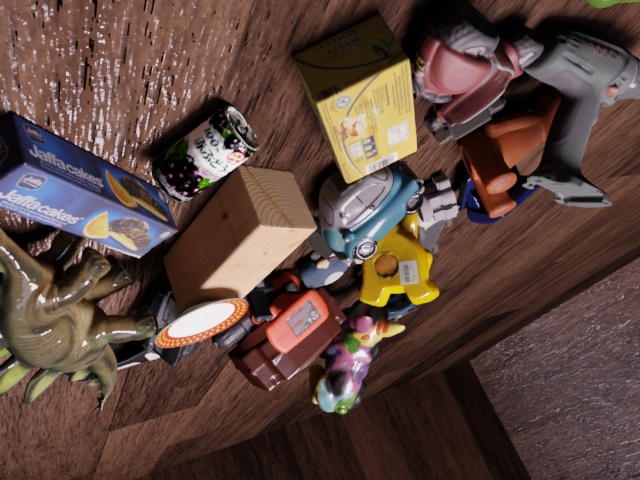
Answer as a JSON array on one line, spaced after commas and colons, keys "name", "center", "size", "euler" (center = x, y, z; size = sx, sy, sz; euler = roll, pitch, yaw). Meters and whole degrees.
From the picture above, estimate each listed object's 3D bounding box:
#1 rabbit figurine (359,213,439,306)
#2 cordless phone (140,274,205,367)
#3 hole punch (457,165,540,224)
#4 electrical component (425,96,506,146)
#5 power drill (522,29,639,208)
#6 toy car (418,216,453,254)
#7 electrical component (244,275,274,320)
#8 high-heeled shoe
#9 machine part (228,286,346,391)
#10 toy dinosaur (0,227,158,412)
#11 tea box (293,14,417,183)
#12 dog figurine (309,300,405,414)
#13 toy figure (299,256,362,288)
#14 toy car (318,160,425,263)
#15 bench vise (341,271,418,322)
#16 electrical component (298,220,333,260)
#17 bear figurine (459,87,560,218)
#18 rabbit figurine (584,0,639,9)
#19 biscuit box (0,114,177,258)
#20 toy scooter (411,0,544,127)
[{"name": "rabbit figurine", "center": [0.129, 0.033, 0.889], "size": [0.122, 0.162, 0.173], "euler": [-19, 166, 23]}, {"name": "cordless phone", "center": [-0.194, 0.108, 0.873], "size": [0.184, 0.089, 0.146], "euler": [-24, 143, -58]}, {"name": "hole punch", "center": [0.295, -0.080, 0.884], "size": [0.142, 0.092, 0.115], "euler": [-42, 160, -9]}, {"name": "electrical component", "center": [0.190, -0.163, 0.698], "size": [0.102, 0.045, 0.078], "euler": [-30, -176, 20]}, {"name": "power drill", "center": [0.341, -0.148, 0.673], "size": [0.232, 0.207, 0.086], "euler": [14, -177, -29]}, {"name": "toy car", "center": [0.191, -0.010, 1.001], "size": [0.073, 0.056, 0.201], "euler": [-26, 158, -13]}, {"name": "electrical component", "center": [-0.110, 0.076, 0.818], "size": [0.075, 0.119, 0.047], "euler": [-4, 147, -43]}, {"name": "high-heeled shoe", "center": [-0.311, 0.151, 0.840], "size": [0.145, 0.086, 0.248], "euler": [-28, 161, 1]}, {"name": "machine part", "center": [-0.061, 0.180, 0.994], "size": [0.201, 0.087, 0.201], "euler": [-39, -173, -22]}, {"name": "toy dinosaur", "center": [-0.313, 0.109, 0.657], "size": [0.198, 0.105, 0.470], "euler": [-29, 147, -14]}, {"name": "tea box", "center": [0.044, -0.140, 0.572], "size": [0.098, 0.068, 0.169], "euler": [-25, 155, 1]}, {"name": "dog figurine", "center": [0.068, 0.209, 0.998], "size": [0.108, 0.191, 0.219], "euler": [18, 145, -16]}, {"name": "toy figure", "center": [0.038, 0.031, 0.945], "size": [0.154, 0.057, 0.064], "euler": [-29, -166, 6]}, {"name": "toy car", "center": [0.055, -0.053, 0.730], "size": [0.161, 0.109, 0.102], "euler": [-40, 136, 14]}, {"name": "bench vise", "center": [0.105, 0.109, 1.105], "size": [0.224, 0.129, 0.240], "euler": [-9, 133, -10]}, {"name": "electrical component", "center": [-0.002, -0.003, 0.833], "size": [0.094, 0.063, 0.021], "euler": [-40, -165, 52]}, {"name": "bear figurine", "center": [0.305, -0.136, 0.758], "size": [0.196, 0.132, 0.120], "euler": [-21, 153, 7]}, {"name": "rabbit figurine", "center": [0.251, -0.291, 0.440], "size": [0.159, 0.121, 0.170], "euler": [-27, 139, 23]}, {"name": "biscuit box", "center": [-0.230, -0.044, 0.525], "size": [0.059, 0.063, 0.202], "euler": [-32, 155, 13]}, {"name": "toy scooter", "center": [0.153, -0.180, 0.589], "size": [0.184, 0.075, 0.135], "euler": [-8, 153, -43]}]
